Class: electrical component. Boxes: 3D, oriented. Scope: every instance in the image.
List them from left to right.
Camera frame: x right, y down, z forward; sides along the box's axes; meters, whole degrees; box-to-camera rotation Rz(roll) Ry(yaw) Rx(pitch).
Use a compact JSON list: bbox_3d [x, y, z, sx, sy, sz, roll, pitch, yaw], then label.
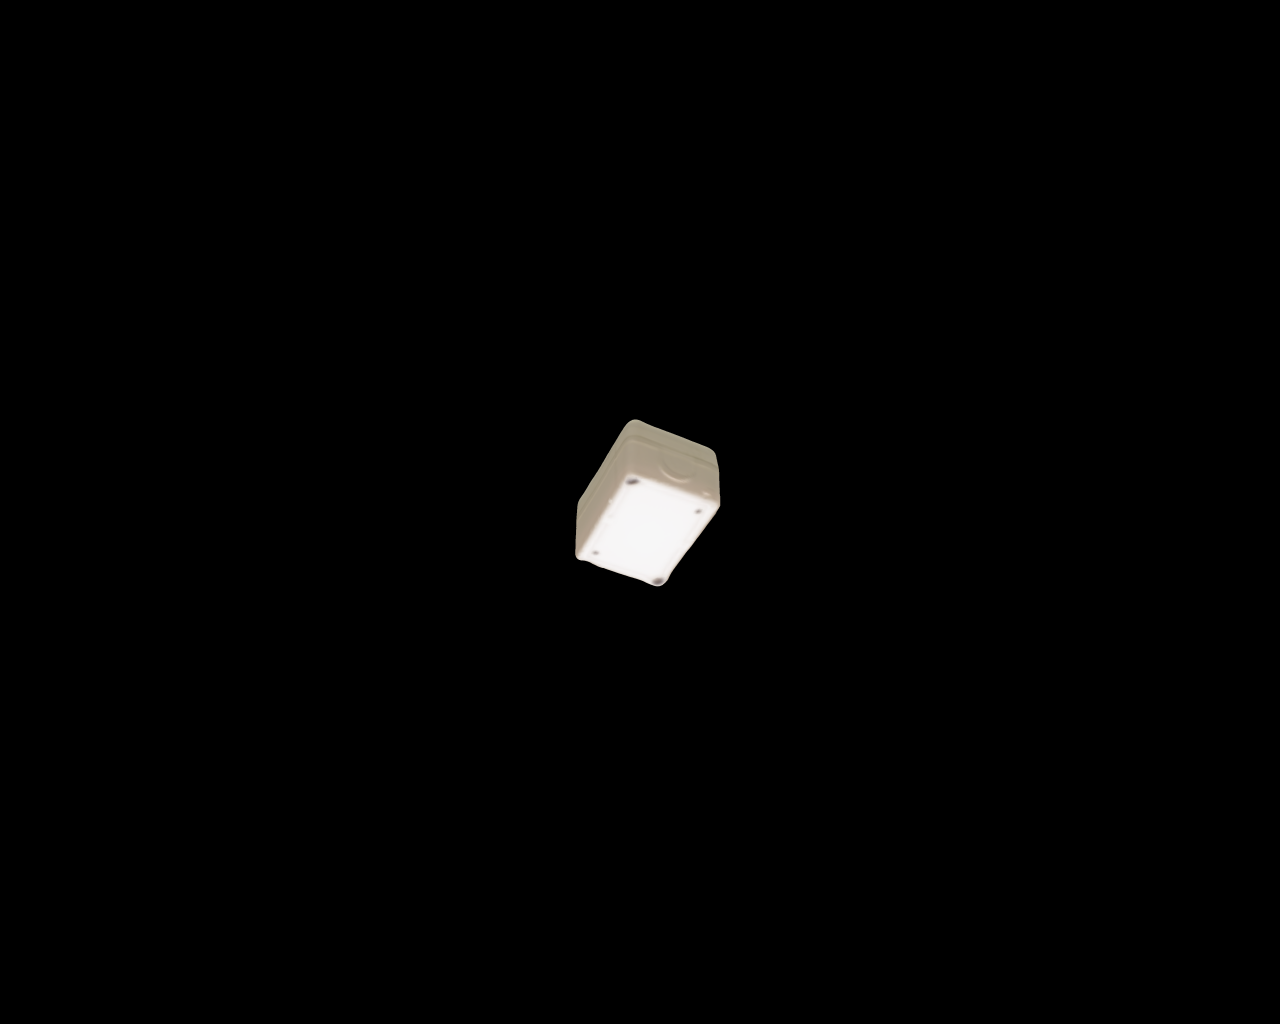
[{"bbox_3d":[0.001,-0.003,0.650,0.062,0.061,0.096,20,-50,-17],"label":"electrical component"}]
